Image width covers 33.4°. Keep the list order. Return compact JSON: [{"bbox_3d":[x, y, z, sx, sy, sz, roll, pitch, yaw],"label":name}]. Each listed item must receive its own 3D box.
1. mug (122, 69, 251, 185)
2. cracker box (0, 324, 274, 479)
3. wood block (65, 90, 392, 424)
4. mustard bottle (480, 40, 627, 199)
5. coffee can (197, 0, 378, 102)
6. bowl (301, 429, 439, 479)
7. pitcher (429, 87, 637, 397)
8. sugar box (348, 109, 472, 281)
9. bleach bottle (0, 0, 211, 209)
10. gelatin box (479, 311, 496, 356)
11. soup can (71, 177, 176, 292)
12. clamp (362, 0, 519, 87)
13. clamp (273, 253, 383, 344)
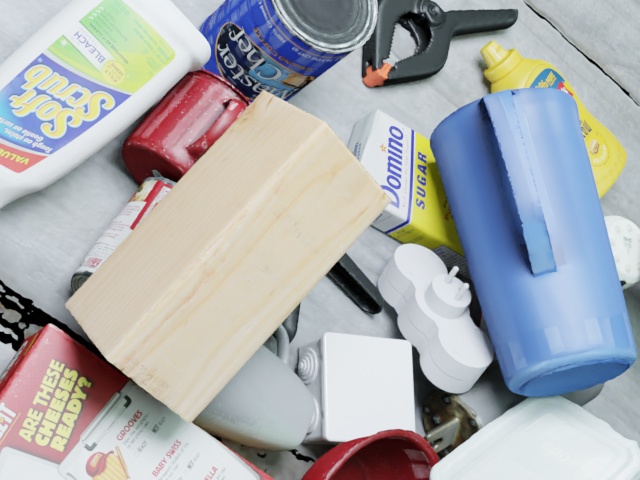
[{"bbox_3d":[-0.097,-0.078,0.842,0.093,0.117,0.081,45,62,-18],"label":"mug"},{"bbox_3d":[-0.154,0.188,0.747,0.213,0.072,0.164,38,59,-16],"label":"cracker box"},{"bbox_3d":[-0.063,0.010,0.737,0.206,0.091,0.090,-48,126,-6],"label":"wood block"},{"bbox_3d":[0.231,-0.127,1.096,0.191,0.058,0.096,48,59,-10],"label":"mustard bottle"},{"bbox_3d":[-0.032,-0.176,0.895,0.102,0.141,0.103,10,69,-29],"label":"coffee can"},{"bbox_3d":[0.026,0.219,0.838,0.161,0.055,0.162,-13,109,-41],"label":"bowl"},{"bbox_3d":[0.179,-0.001,0.892,0.149,0.145,0.243,5,63,-33],"label":"pitcher"},{"bbox_3d":[0.102,-0.039,0.995,0.176,0.048,0.093,29,61,-23],"label":"sugar box"},{"bbox_3d":[-0.200,-0.084,0.777,0.102,0.068,0.250,45,77,-13],"label":"bleach bottle"},{"bbox_3d":[0.185,0.057,1.001,0.089,0.030,0.073,-31,136,-39],"label":"gelatin box"},{"bbox_3d":[-0.135,0.011,0.816,0.068,0.069,0.102,41,58,-15],"label":"soup can"},{"bbox_3d":[0.111,-0.219,1.062,0.164,0.036,0.209,38,61,-17],"label":"clamp"},{"bbox_3d":[-0.006,0.001,0.920,0.120,0.039,0.171,-2,77,-45],"label":"clamp"}]
